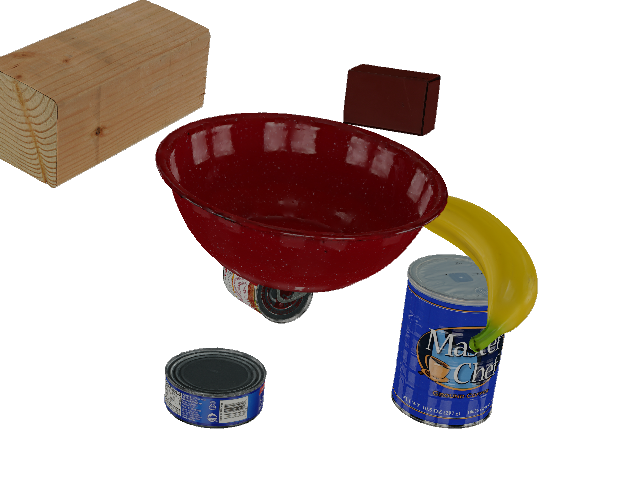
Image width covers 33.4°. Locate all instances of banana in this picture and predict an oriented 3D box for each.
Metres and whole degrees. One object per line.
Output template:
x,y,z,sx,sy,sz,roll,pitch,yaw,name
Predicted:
0.121,0.010,0.822,0.069,0.037,0.198,-7,33,-8,banana

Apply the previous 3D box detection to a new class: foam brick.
0.065,-0.130,0.982,0.078,0.051,0.053,11,18,17,foam brick

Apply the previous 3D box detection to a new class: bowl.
-0.013,-0.017,0.597,0.162,0.055,0.162,7,27,-4,bowl

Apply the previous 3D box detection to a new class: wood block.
-0.203,-0.142,0.991,0.090,0.091,0.205,28,39,21,wood block

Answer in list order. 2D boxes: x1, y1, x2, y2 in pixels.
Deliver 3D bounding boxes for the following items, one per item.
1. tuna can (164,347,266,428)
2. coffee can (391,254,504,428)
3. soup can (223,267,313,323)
-0.090,0.125,0.907,0.086,0.034,0.086,4,20,-2,tuna can
0.128,0.098,1.048,0.103,0.140,0.103,5,23,-2,coffee can
-0.060,0.046,1.189,0.068,0.068,0.102,0,12,-27,soup can
